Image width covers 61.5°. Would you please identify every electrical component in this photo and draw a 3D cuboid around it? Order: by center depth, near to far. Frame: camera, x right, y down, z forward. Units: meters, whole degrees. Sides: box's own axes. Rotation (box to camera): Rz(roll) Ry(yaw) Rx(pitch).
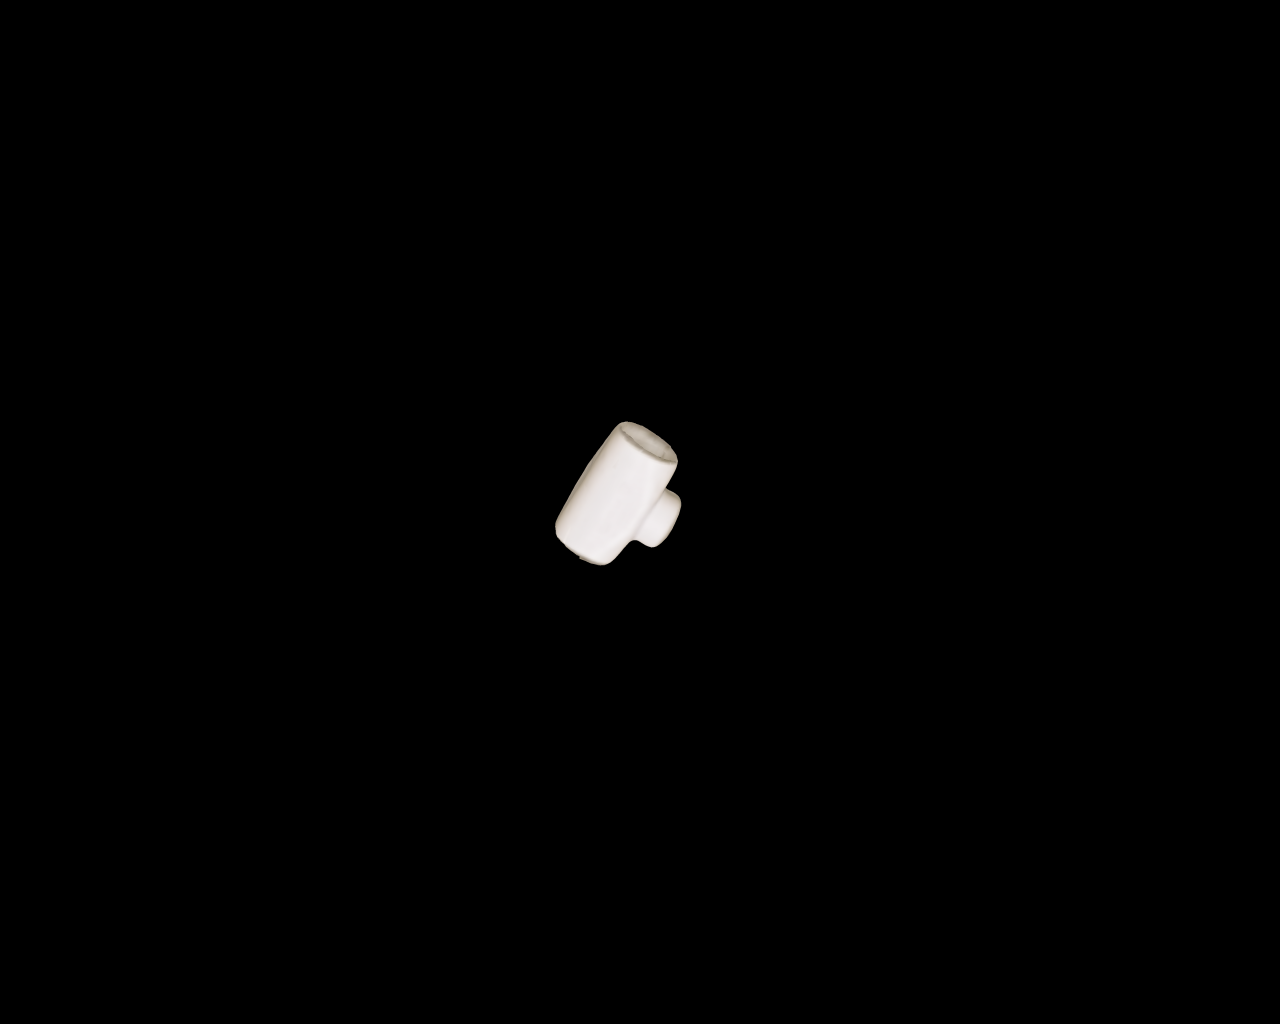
[{"bbox_3d":[0.001,-0.003,0.650,0.079,0.077,0.044,30,20,-12],"label":"electrical component"}]
